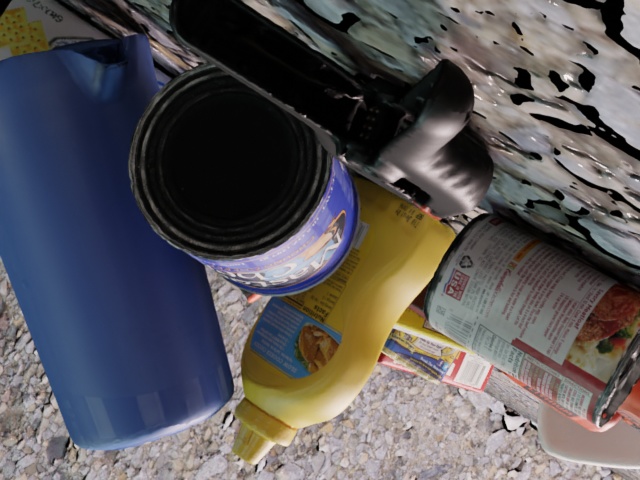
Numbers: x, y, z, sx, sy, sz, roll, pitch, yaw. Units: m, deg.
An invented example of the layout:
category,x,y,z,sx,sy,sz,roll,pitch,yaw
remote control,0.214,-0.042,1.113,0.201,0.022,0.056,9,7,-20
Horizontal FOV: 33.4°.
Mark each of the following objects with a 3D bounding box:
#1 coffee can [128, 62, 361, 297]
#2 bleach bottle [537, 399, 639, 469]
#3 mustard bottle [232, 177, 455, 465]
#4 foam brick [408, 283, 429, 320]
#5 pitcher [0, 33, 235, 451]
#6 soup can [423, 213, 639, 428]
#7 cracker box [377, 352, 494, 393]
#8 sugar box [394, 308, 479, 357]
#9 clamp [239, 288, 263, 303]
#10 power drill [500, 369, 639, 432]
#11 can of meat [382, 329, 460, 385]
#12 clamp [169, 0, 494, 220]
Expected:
category,x,y,z,sx,sy,sz,roll,pitch,yaw
coffee can,-0.035,-0.028,0.586,0.103,0.103,0.140,31,176,12
bleach bottle,0.238,0.157,0.917,0.103,0.068,0.250,7,171,12
mustard bottle,0.002,0.056,0.678,0.058,0.191,0.096,35,175,-40
foam brick,0.096,0.038,0.736,0.078,0.053,0.051,31,176,1
pitcher,-0.143,0.003,0.676,0.149,0.145,0.243,-58,-48,-83
soup can,0.111,0.038,0.531,0.102,0.068,0.068,31,176,25
cracker box,0.074,0.089,1.203,0.163,0.072,0.214,20,-176,-37
sugar box,0.097,0.058,0.819,0.176,0.048,0.093,18,178,-7
clamp,-0.111,-0.031,1.091,0.210,0.036,0.164,60,-171,30
power drill,0.200,0.097,0.665,0.184,0.057,0.188,36,172,-8
can of meat,0.093,0.078,0.998,0.102,0.084,0.058,34,176,-32
clamp,0.015,-0.049,0.423,0.120,0.039,0.171,31,176,20
